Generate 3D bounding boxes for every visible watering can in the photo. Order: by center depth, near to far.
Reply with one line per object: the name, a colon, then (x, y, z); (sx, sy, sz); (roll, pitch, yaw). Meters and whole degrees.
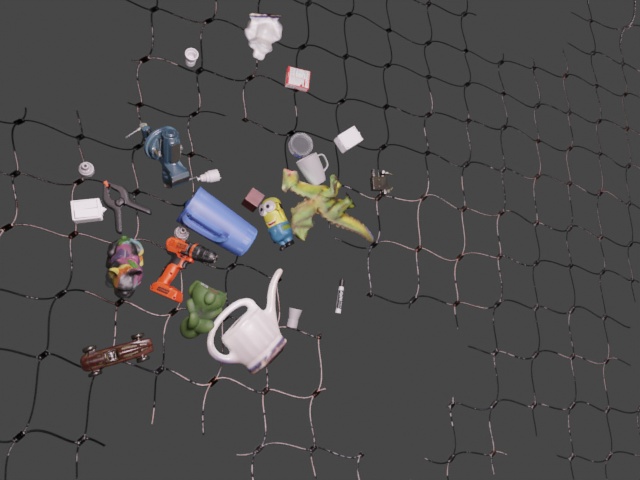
watering can: (-0.192, 0.271, 1.643); (0.352, 0.224, 0.103); (-42, 6, -21)

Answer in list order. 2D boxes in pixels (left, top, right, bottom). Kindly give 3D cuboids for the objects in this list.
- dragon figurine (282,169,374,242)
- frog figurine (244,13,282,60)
dragon figurine: (0.005, -0.090, 1.797); (0.243, 0.405, 0.124); (-33, 21, 0)
frog figurine: (-0.205, -0.738, 1.870); (0.138, 0.156, 0.124); (-9, 29, -28)
